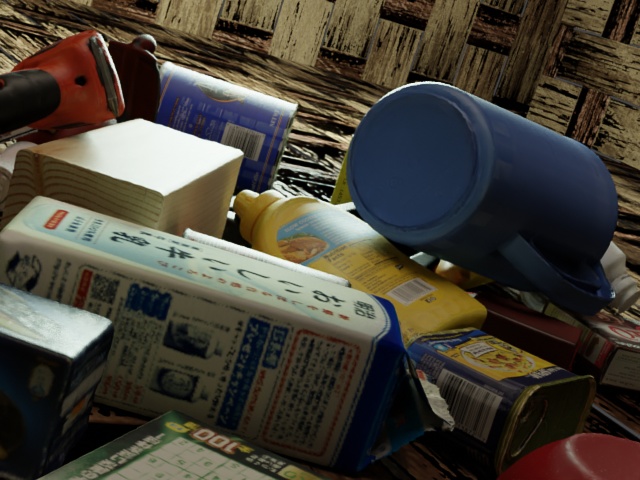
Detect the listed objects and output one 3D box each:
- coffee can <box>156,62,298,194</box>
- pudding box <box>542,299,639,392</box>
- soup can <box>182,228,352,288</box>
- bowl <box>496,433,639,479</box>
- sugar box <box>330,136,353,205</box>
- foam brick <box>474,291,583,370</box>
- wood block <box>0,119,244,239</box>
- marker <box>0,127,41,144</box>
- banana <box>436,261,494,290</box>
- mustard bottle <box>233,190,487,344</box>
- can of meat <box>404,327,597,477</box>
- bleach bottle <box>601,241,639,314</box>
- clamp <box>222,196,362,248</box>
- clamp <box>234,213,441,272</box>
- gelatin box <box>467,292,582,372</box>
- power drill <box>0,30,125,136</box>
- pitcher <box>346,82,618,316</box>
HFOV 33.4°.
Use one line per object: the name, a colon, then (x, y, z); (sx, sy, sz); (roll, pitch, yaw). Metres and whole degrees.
coffee can: (-0.104, -0.110, 1.077); (0.140, 0.103, 0.103); (18, 13, -2)
pudding box: (0.242, 0.089, 0.858); (0.113, 0.039, 0.090); (11, 14, -30)
soup can: (-0.039, 0.040, 0.617); (0.102, 0.068, 0.068); (18, 13, -4)
bowl: (0.150, 0.137, 0.501); (0.162, 0.055, 0.162); (17, 13, -4)
sugar box: (0.103, -0.036, 1.075); (0.176, 0.093, 0.048); (20, 14, 8)
foam brick: (0.135, 0.076, 0.741); (0.078, 0.053, 0.051); (23, 14, 14)
wood block: (-0.122, -0.016, 0.691); (0.090, 0.091, 0.206); (18, 13, 5)
marker: (-0.254, -0.075, 0.795); (0.121, 0.020, 0.020); (-23, 29, -18)
banana: (0.147, 0.022, 0.972); (0.070, 0.037, 0.197); (-25, -9, 40)
mustard bottle: (0.010, 0.021, 0.711); (0.192, 0.058, 0.096); (37, 41, 29)
can of meat: (0.098, 0.091, 0.619); (0.084, 0.057, 0.101); (24, 14, 35)
bleach bottle: (0.192, -0.030, 0.963); (0.251, 0.068, 0.102); (48, 23, 27)
clamp: (-0.006, 0.001, 0.897); (0.209, 0.036, 0.165); (6, 24, -33)
clamp: (0.026, 0.019, 0.816); (0.171, 0.039, 0.120); (6, 38, -24)
gelatin box: (0.144, 0.071, 0.825); (0.073, 0.030, 0.089); (10, 15, -35)
power drill: (-0.227, -0.069, 0.640); (0.187, 0.057, 0.185); (-28, 18, -40)
pitcher: (0.127, -0.029, 0.781); (0.149, 0.145, 0.242); (7, -3, 32)
